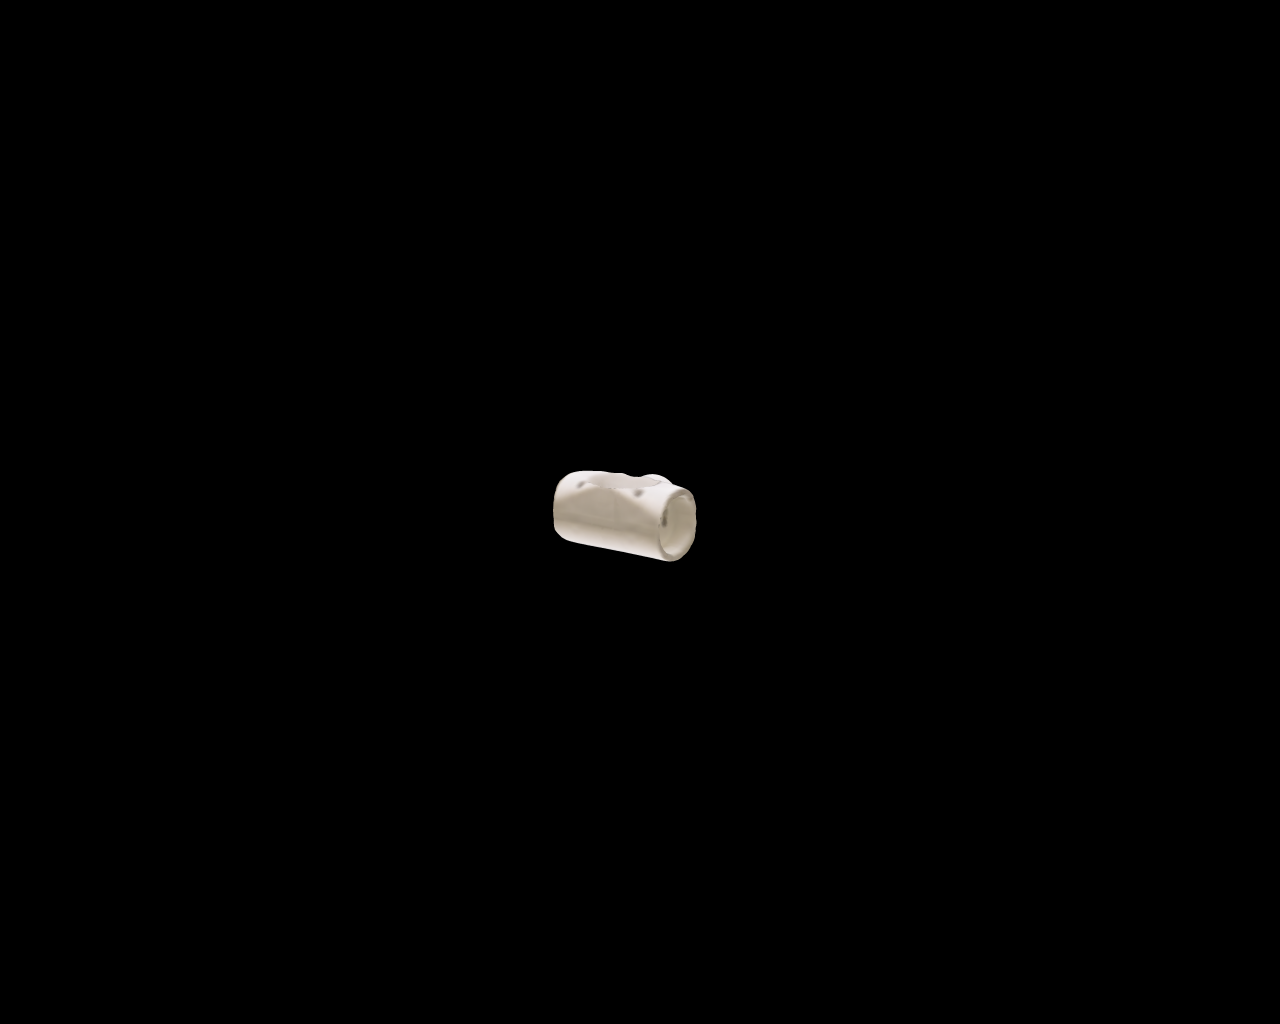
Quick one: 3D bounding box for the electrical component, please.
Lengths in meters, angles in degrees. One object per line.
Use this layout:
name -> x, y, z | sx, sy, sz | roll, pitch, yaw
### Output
electrical component -> 0.001, -0.003, 0.650 | 0.077, 0.044, 0.079 | 10, 18, 33
